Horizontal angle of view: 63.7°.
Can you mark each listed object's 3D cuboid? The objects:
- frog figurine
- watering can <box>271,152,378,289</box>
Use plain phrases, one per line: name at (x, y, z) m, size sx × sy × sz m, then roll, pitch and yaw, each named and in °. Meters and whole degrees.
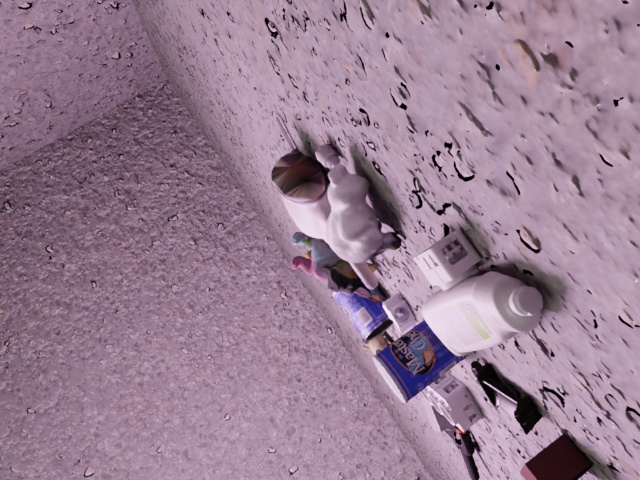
frog figurine at (0.048, -0.042, 0.877) m, size 0.157 × 0.122 × 0.140 m, roll 49°, pitch -165°, yaw -31°
watering can at (0.003, -0.056, 1.108) m, size 0.353 × 0.104 × 0.219 m, roll 47°, pitch 170°, yaw 38°
